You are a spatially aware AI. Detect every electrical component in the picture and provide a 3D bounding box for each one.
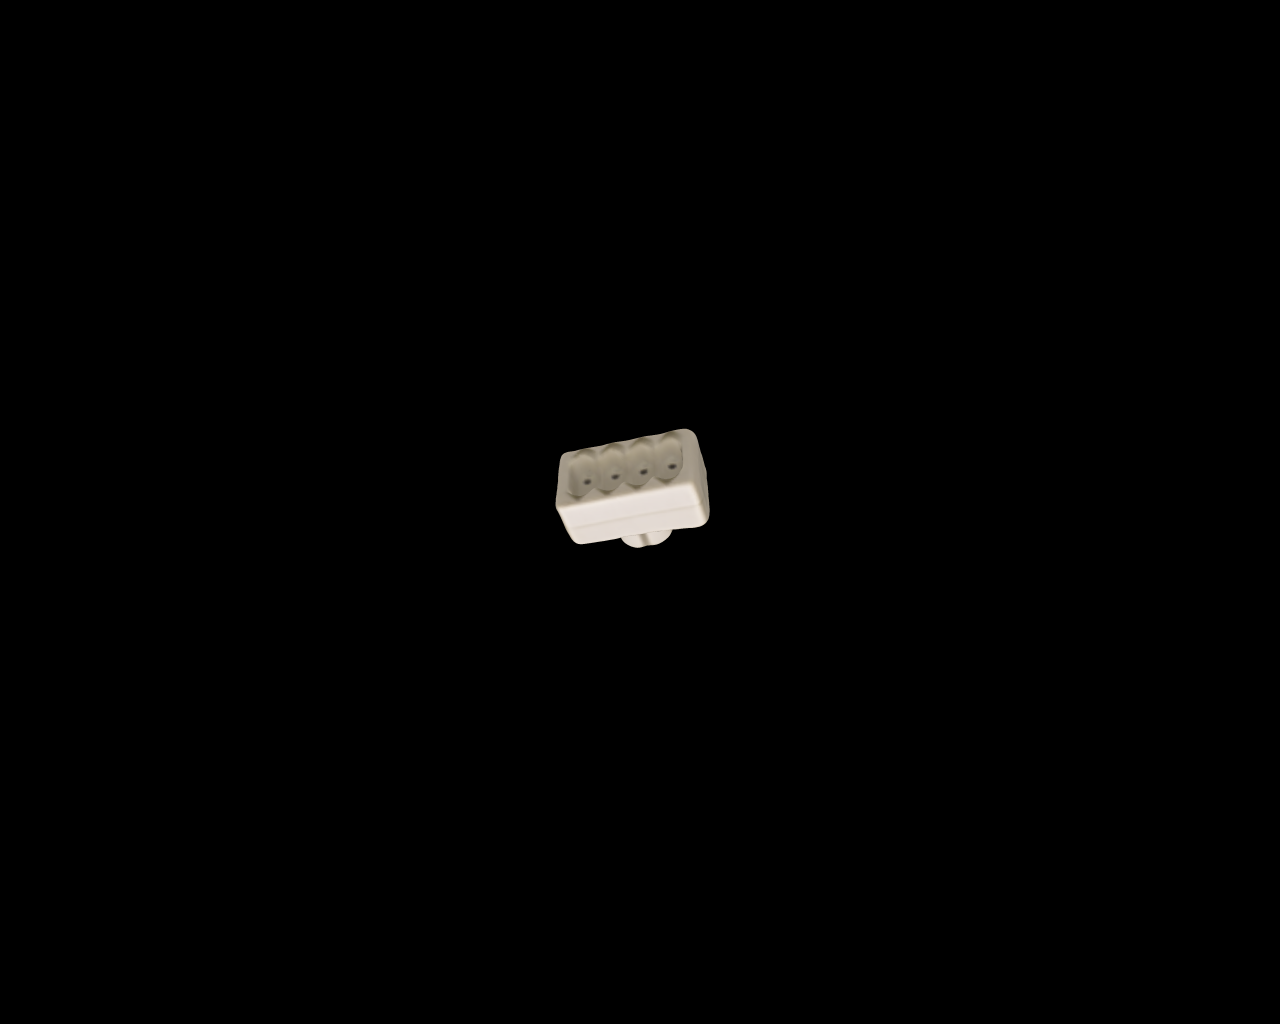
[{"bbox_3d":[0.001,-0.003,0.650,0.083,0.047,0.075,-10,-43,11],"label":"electrical component"}]
